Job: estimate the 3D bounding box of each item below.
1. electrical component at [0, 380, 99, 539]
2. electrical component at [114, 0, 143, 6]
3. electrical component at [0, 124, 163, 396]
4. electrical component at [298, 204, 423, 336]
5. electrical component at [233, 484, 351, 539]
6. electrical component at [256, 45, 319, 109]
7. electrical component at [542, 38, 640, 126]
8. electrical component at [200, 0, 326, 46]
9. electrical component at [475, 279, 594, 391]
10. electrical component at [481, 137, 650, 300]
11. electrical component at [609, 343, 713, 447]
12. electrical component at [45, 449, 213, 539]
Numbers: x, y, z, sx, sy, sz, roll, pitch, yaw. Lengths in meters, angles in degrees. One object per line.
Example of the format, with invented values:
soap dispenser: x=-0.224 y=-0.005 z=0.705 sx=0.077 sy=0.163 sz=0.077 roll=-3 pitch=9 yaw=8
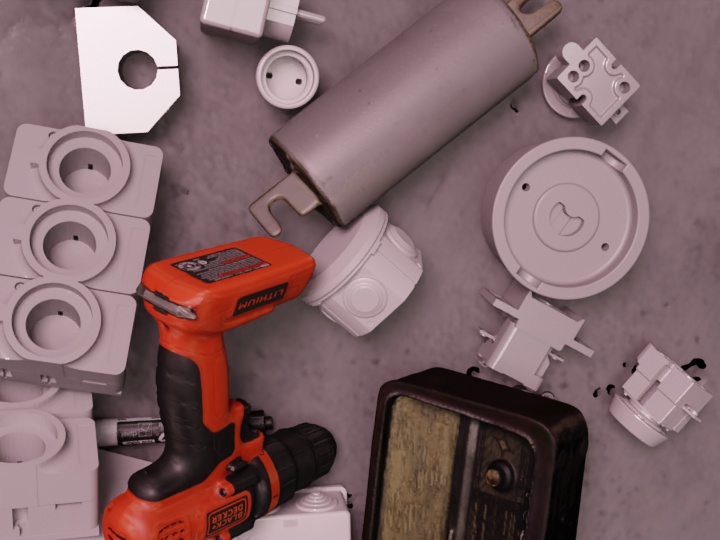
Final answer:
electrical component: x=-0.256 y=0.110 z=0.649 sx=0.186 sy=0.105 sz=0.060 roll=-2 pitch=122 yaw=-17
electrical component: x=-0.196 y=-0.230 z=0.659 sx=0.150 sy=0.061 sz=0.089 roll=17 pitch=96 yaw=-10
electrical component: x=-0.178 y=-0.007 z=0.663 sx=0.089 sy=0.061 sz=0.150 roll=9 pitch=68 yaw=-10
electrical component: x=0.000 y=0.000 z=0.714 sx=0.051 sy=0.080 sz=0.080 roll=41 pitch=91 yaw=-17
electrical component: x=-0.050 y=0.202 z=0.752 sx=0.100 sy=0.048 sz=0.099 roll=-2 pitch=99 yaw=-8
electrical component: x=-0.049 y=-0.126 z=0.704 sx=0.040 sy=0.046 sz=0.040 roll=-1 pitch=99 yaw=-8
electrical component: x=0.152 y=-0.127 z=0.728 sx=0.066 sy=0.055 sz=0.048 roll=44 pitch=91 yaw=-12
electrical component: x=-0.059 y=-0.166 z=0.678 sx=0.076 sy=0.083 sz=0.047 roll=13 pitch=96 yaw=-10
electrical component: x=0.117 y=0.047 z=0.757 sx=0.081 sy=0.042 sz=0.063 roll=28 pitch=97 yaw=-11
electrical component: x=0.135 y=-0.038 z=0.737 sx=0.108 sy=0.060 sz=0.108 roll=-1 pitch=99 yaw=-8
electrical component: x=0.213 y=0.093 z=0.771 sx=0.055 sy=0.066 sz=0.048 roll=-51 pitch=137 yaw=10
electrical component: x=-0.150 y=0.178 z=0.699 sx=0.109 sy=0.108 sz=0.056 roll=16 pitch=118 yaw=-10
